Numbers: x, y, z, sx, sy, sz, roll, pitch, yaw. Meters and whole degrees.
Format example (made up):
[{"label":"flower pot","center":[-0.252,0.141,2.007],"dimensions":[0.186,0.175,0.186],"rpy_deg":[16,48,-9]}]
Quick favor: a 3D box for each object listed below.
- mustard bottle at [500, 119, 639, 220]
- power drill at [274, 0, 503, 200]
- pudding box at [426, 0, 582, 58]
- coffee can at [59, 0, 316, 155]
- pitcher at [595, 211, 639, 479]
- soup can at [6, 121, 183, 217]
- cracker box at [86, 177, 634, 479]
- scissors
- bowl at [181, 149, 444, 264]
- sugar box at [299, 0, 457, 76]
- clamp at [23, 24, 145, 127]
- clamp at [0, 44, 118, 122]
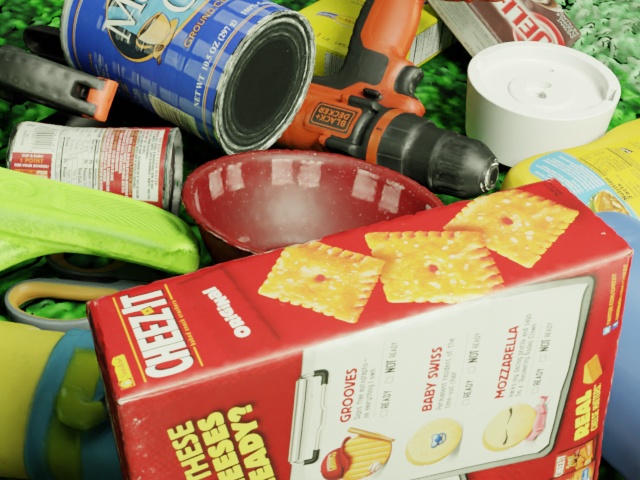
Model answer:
[{"label":"mustard bottle","center":[0.174,-0.022,0.693],"dimensions":[0.191,0.058,0.096],"rpy_deg":[-19,50,-25]},{"label":"power drill","center":[0.069,-0.125,0.738],"dimensions":[0.185,0.057,0.187],"rpy_deg":[20,75,32]},{"label":"pudding box","center":[0.148,-0.184,0.868],"dimensions":[0.113,0.039,0.089],"rpy_deg":[50,51,5]},{"label":"coffee can","center":[-0.088,-0.129,0.715],"dimensions":[0.140,0.103,0.102],"rpy_deg":[29,45,25]},{"label":"pitcher","center":[0.213,0.084,0.521],"dimensions":[0.145,0.149,0.243],"rpy_deg":[-51,50,3]},{"label":"soup can","center":[-0.143,-0.041,0.684],"dimensions":[0.102,0.068,0.068],"rpy_deg":[3,39,-1]},{"label":"cracker box","center":[0.020,0.077,0.466],"dimensions":[0.213,0.164,0.072],"rpy_deg":[-14,37,-15]},{"label":"scissors","center":[-0.086,0.025,0.649],"dimensions":[0.201,0.016,0.096],"rpy_deg":[-2,40,-8]},{"label":"bowl","center":[-0.004,0.001,0.639],"dimensions":[0.162,0.055,0.162],"rpy_deg":[6,27,-3]},{"label":"sugar box","center":[0.050,-0.177,0.883],"dimensions":[0.093,0.048,0.176],"rpy_deg":[27,46,25]},{"label":"clamp","center":[-0.127,-0.120,0.805],"dimensions":[0.210,0.036,0.164],"rpy_deg":[-4,41,-3]},{"label":"clamp","center":[-0.208,-0.111,0.724],"dimensions":[0.171,0.039,0.120],"rpy_deg":[20,5,14]}]
